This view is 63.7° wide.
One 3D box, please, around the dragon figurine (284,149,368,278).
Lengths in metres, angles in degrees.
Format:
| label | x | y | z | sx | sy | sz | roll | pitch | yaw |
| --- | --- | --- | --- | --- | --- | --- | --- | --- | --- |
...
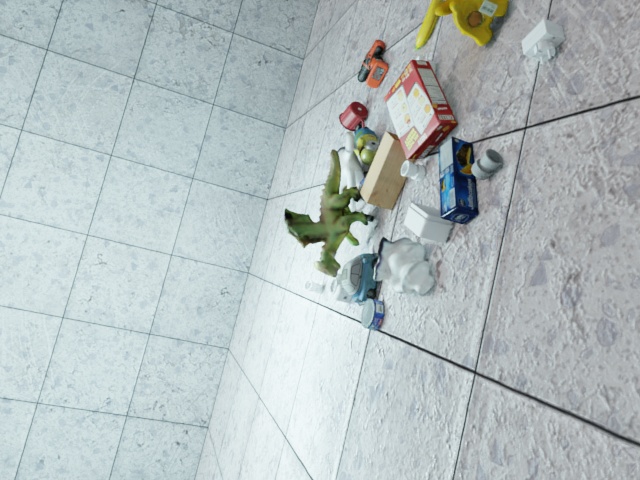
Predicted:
| label | x | y | z | sx | sy | sz | roll | pitch | yaw |
| --- | --- | --- | --- | --- | --- | --- | --- | --- | --- |
| dragon figurine | 0.005 | -0.081 | 1.602 | 0.120 | 0.244 | 0.415 | 129 | 126 | -63 |

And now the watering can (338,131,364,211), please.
| label | x | y | z | sx | sy | sz | roll | pitch | yaw |
| --- | --- | --- | --- | --- | --- | --- | --- | --- | --- |
| watering can | 0.099 | -0.253 | 1.782 | 0.230 | 0.104 | 0.339 | -98 | 4 | -54 |

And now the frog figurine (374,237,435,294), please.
| label | x | y | z | sx | sy | sz | roll | pitch | yaw |
| --- | --- | --- | --- | --- | --- | --- | --- | --- | --- |
| frog figurine | 0.224 | 0.070 | 1.274 | 0.160 | 0.121 | 0.138 | 20 | 86 | 37 |
